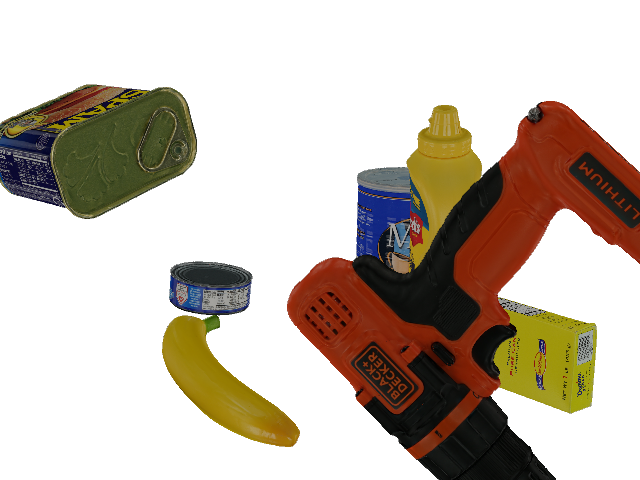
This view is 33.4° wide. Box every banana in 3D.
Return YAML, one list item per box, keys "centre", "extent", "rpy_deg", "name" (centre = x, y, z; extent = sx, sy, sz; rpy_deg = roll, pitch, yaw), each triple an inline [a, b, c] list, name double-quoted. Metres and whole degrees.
- centre: [-0.083, 0.104, 0.848]
  extent: [0.069, 0.037, 0.198]
  rpy_deg: [-9, 29, -22]
  name: "banana"

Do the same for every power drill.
- centre: [0.101, 0.038, 0.545]
  extent: [0.188, 0.184, 0.057]
  rpy_deg: [-46, -3, 14]
  name: "power drill"

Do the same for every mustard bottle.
- centre: [0.097, -0.014, 0.848]
  extent: [0.058, 0.192, 0.096]
  rpy_deg: [-2, 26, -1]
  name: "mustard bottle"

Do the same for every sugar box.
- centre: [0.216, 0.118, 1.171]
  extent: [0.048, 0.093, 0.177]
  rpy_deg: [-9, 16, -42]
  name: "sugar box"

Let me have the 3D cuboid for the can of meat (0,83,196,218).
- centre: [-0.144, -0.060, 0.668]
  extent: [0.084, 0.057, 0.101]
  rpy_deg: [13, 34, 44]
  name: "can of meat"

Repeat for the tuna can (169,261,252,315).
- centre: [-0.115, 0.050, 1.115]
  extent: [0.086, 0.034, 0.086]
  rpy_deg: [6, 14, -2]
  name: "tuna can"

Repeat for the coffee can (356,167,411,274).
- centre: [0.086, 0.004, 1.073]
  extent: [0.103, 0.140, 0.103]
  rpy_deg: [1, 14, 0]
  name: "coffee can"
